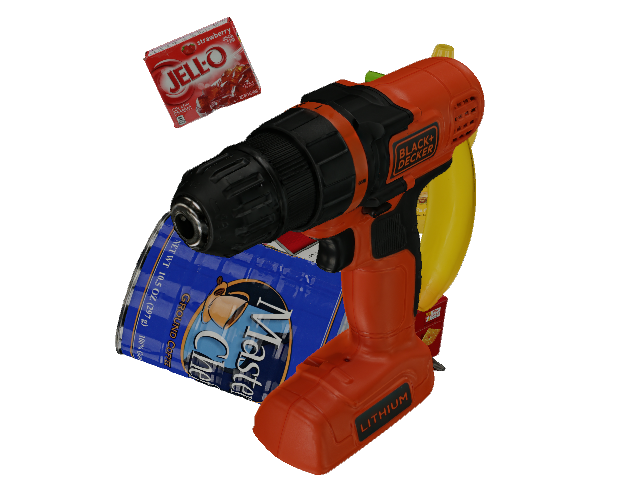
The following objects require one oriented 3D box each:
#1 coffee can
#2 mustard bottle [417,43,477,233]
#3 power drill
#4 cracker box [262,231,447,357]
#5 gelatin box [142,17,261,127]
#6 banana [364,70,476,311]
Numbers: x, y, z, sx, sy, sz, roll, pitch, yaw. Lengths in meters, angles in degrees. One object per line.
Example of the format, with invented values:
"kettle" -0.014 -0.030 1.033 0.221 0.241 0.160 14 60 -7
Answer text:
"coffee can" -0.051 0.051 0.710 0.140 0.103 0.103 20 1 3
"mustard bottle" 0.107 -0.102 1.068 0.096 0.192 0.058 3 27 -11
"power drill" 0.006 0.018 0.508 0.057 0.188 0.184 29 41 34
"cracker box" -0.017 0.060 0.985 0.163 0.072 0.214 -20 36 -36
"gelatin box" -0.109 -0.155 0.990 0.089 0.073 0.030 -22 23 4
"banana" 0.086 -0.045 0.820 0.070 0.198 0.037 -14 -18 13
